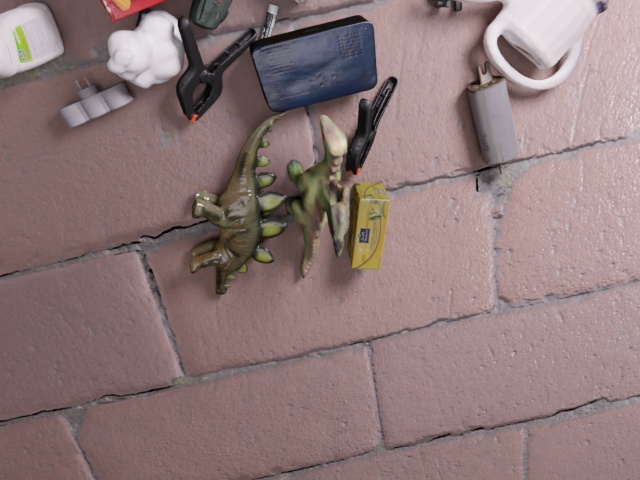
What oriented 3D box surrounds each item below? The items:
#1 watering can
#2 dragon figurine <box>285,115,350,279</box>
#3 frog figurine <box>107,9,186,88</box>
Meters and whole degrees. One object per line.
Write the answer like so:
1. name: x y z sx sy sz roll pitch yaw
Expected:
1. watering can: 0.387 -0.433 0.960 0.344 0.106 0.222 32 108 -25
2. dragon figurine: 0.003 -0.052 1.035 0.122 0.247 0.403 -1 114 -10
3. frog figurine: -0.302 -0.335 0.911 0.122 0.162 0.136 31 110 -20
